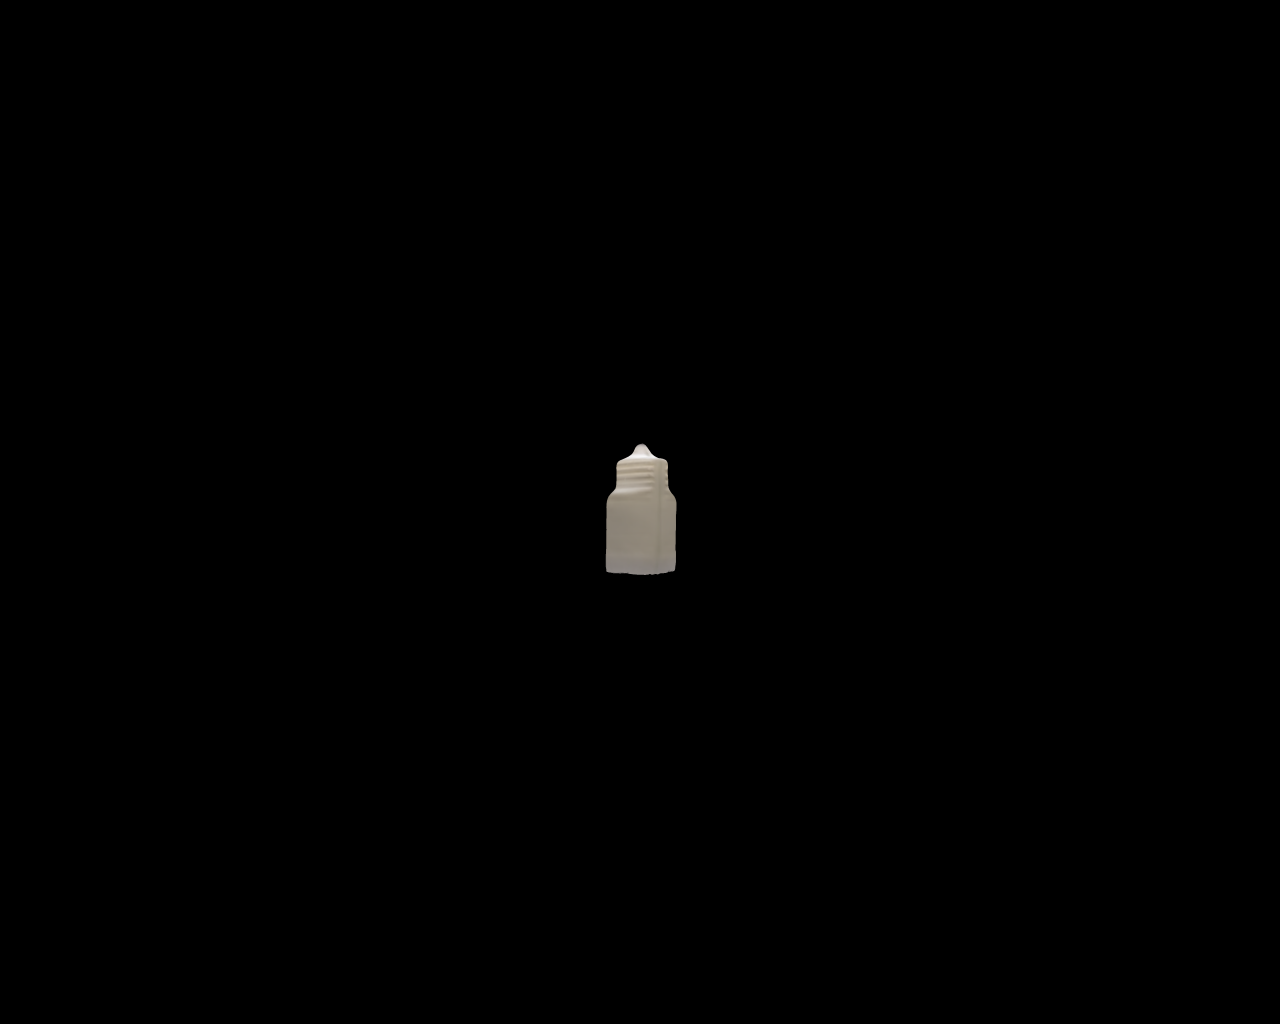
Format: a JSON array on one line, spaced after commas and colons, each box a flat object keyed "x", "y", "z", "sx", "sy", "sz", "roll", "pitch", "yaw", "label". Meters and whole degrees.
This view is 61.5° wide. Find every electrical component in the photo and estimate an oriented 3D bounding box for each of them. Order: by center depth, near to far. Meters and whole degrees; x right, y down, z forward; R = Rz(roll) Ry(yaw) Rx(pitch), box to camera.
[{"x": 0.001, "y": -0.003, "z": 0.650, "sx": 0.043, "sy": 0.081, "sz": 0.043, "roll": 0, "pitch": 0, "yaw": 0, "label": "electrical component"}]
